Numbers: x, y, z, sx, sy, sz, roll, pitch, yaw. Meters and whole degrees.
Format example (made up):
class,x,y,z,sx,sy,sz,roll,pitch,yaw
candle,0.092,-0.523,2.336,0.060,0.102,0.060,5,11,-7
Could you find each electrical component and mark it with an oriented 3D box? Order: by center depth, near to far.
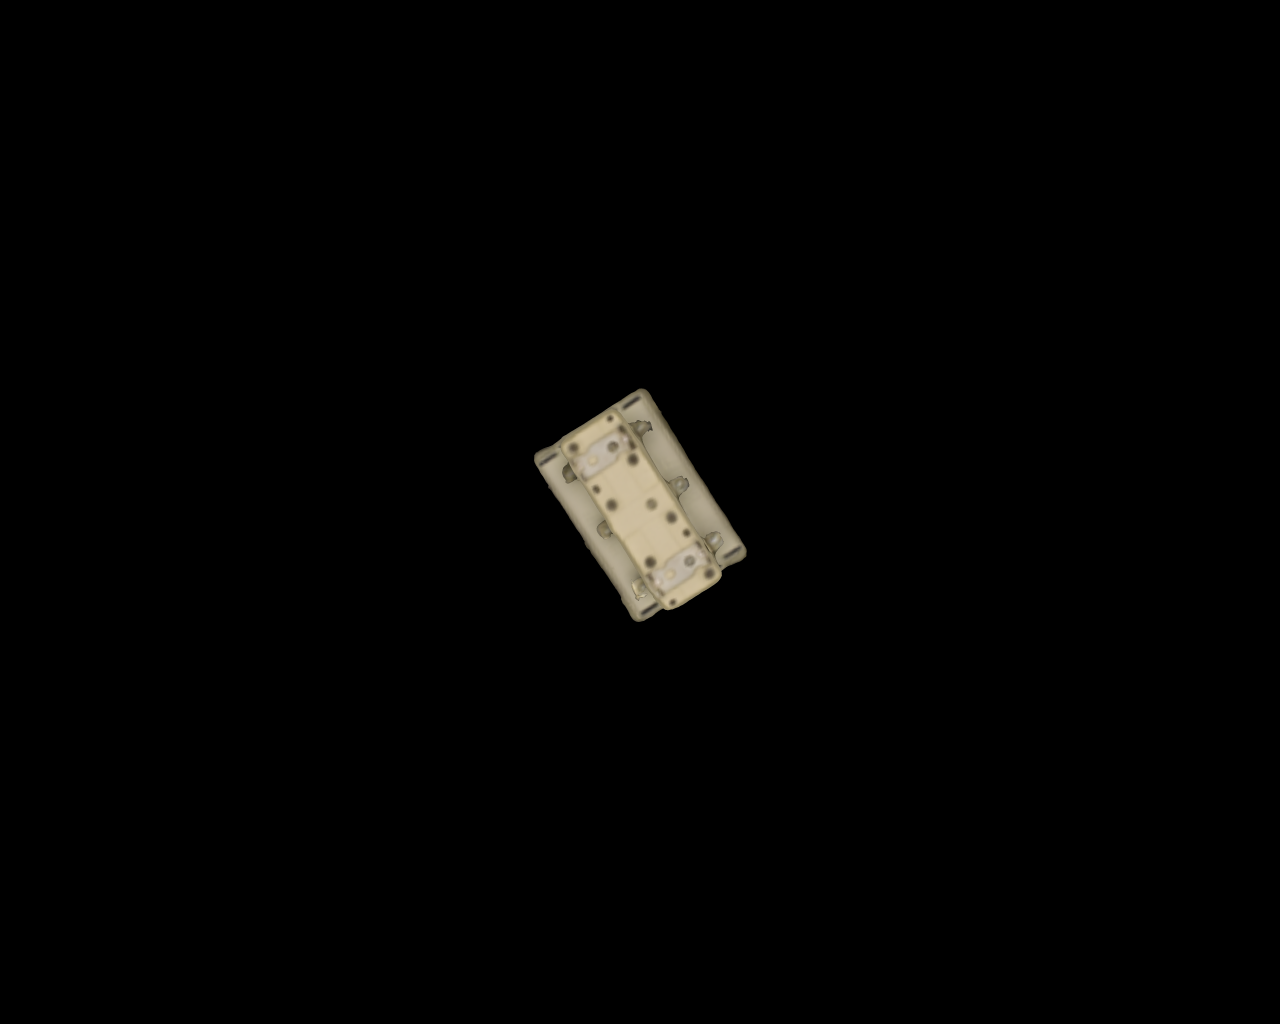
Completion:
class,x,y,z,sx,sy,sz,roll,pitch,yaw
electrical component,0.001,-0.003,0.650,0.079,0.121,0.063,-32,4,2
